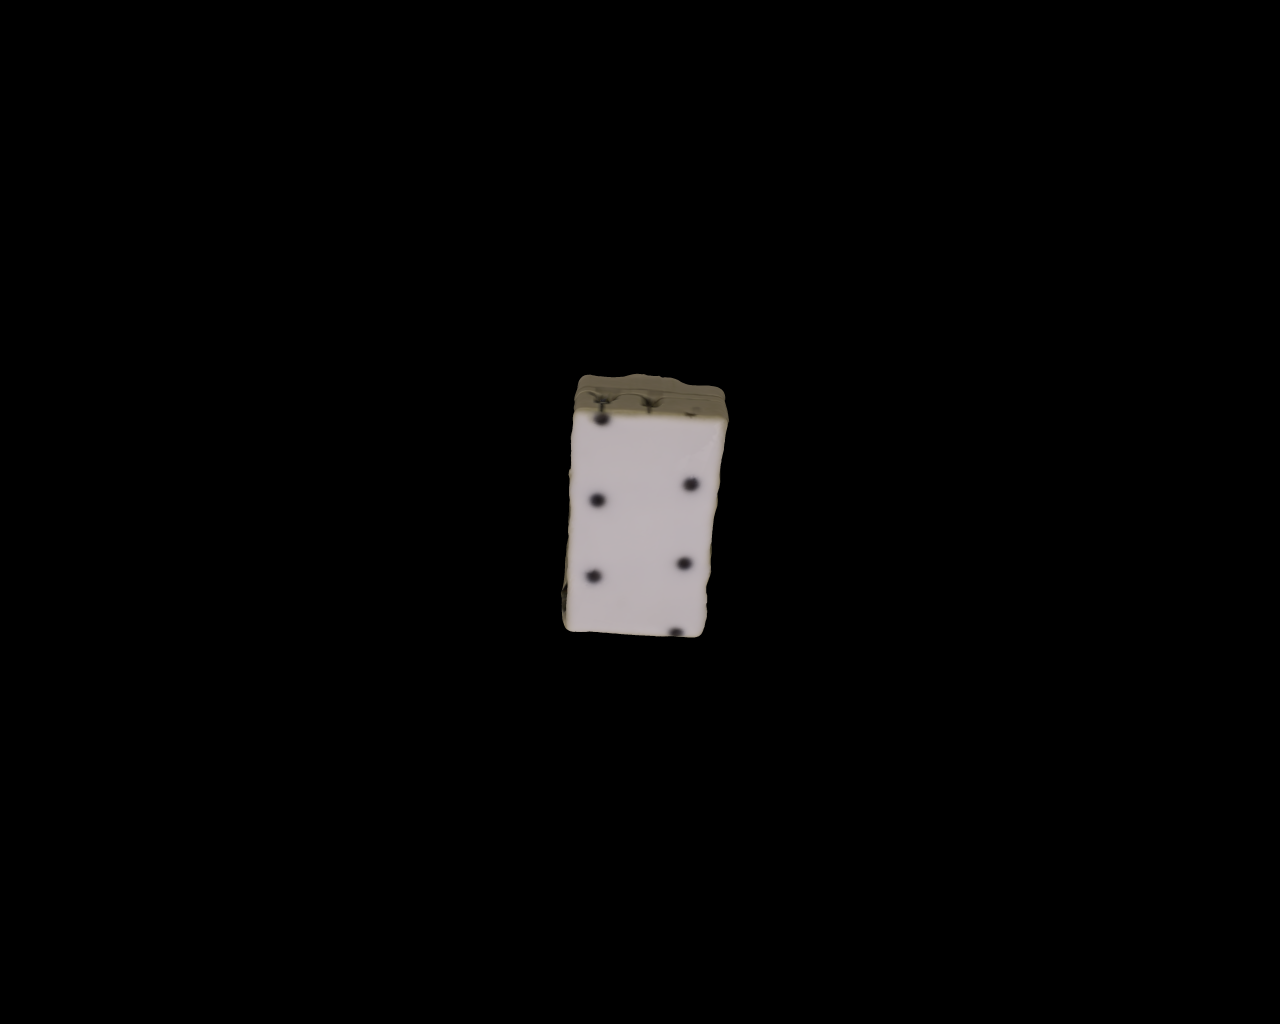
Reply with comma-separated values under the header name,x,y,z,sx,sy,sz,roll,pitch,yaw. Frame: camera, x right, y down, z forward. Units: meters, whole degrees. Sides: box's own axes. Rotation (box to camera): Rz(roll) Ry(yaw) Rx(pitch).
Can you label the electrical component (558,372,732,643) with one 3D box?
name,x,y,z,sx,sy,sz,roll,pitch,yaw
electrical component,0.001,-0.003,0.650,0.089,0.150,0.062,4,28,-2
